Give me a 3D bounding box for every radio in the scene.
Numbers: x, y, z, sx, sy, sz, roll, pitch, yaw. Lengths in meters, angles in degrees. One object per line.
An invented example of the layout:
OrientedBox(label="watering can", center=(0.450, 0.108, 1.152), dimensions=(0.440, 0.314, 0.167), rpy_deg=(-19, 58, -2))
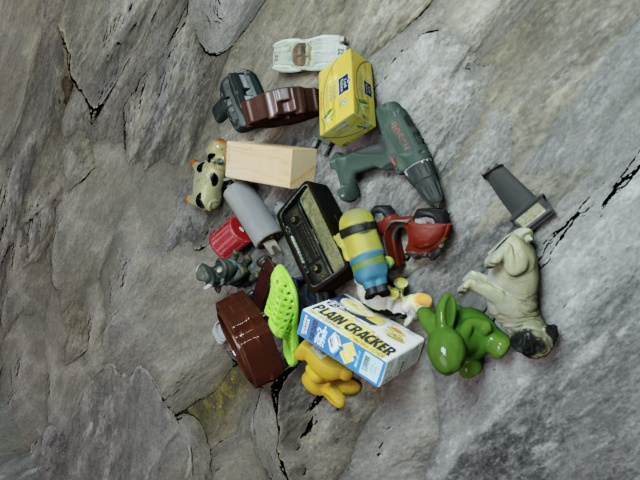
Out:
OrientedBox(label="radio", center=(-0.002, -0.004, 1.187), dimensions=(0.131, 0.073, 0.230), rpy_deg=(-42, 60, 33))

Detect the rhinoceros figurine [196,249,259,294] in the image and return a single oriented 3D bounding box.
OrientedBox(label="rhinoceros figurine", center=(-0.231, 0.081, 1.334), dimensions=(0.112, 0.190, 0.073), rpy_deg=(-35, 71, 17))

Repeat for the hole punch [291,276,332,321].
OrientedBox(label="hole punch", center=(-0.030, 0.134, 1.256), dimensions=(0.116, 0.092, 0.142), rpy_deg=(154, 101, -69))

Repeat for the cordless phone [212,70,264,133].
OrientedBox(label="cordless phone", center=(-0.213, -0.319, 1.337), dimensions=(0.184, 0.089, 0.146), rpy_deg=(-31, 78, 48))

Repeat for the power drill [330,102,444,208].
OrientedBox(label="power drill", center=(0.126, -0.144, 1.086), dimensions=(0.207, 0.086, 0.232), rpy_deg=(-24, 81, 42))

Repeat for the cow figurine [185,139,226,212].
OrientedBox(label="cow figurine", center=(-0.278, -0.168, 1.395), dimensions=(0.127, 0.085, 0.194), rpy_deg=(28, 111, 38))

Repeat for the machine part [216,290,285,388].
OrientedBox(label="machine part", center=(-0.174, 0.240, 1.303), dimensions=(0.201, 0.087, 0.201), rpy_deg=(36, 148, 55))

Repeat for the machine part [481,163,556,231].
OrientedBox(label="machine part", center=(0.346, -0.078, 0.952), dimensions=(0.139, 0.039, 0.084), rpy_deg=(51, 132, 18))

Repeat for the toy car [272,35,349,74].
OrientedBox(label="toy car", center=(-0.024, -0.404, 1.177), dimensions=(0.202, 0.056, 0.073), rpy_deg=(10, 103, 37))

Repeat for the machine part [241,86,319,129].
OrientedBox(label="machine part", center=(-0.081, -0.284, 1.172), dimensions=(0.179, 0.179, 0.056), rpy_deg=(-8, 95, 38))

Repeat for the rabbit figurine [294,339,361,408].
OrientedBox(label="rabbit figurine", center=(0.019, 0.301, 1.234), dimensions=(0.162, 0.122, 0.173), rpy_deg=(41, 134, 15))

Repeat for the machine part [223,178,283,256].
OrientedBox(label="machine part", center=(-0.165, -0.064, 1.327), dimensions=(0.079, 0.079, 0.243), rpy_deg=(-47, 68, 33))

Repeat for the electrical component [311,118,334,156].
OrientedBox(label="electrical component", center=(0.015, -0.239, 1.194), dimensions=(0.063, 0.021, 0.094), rpy_deg=(41, 119, 26))

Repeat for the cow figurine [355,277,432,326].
OrientedBox(label="cow figurine", center=(0.153, 0.129, 1.108), dimensions=(0.168, 0.068, 0.098), rpy_deg=(25, 134, 36))

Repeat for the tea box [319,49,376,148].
OrientedBox(label="tea box", center=(0.053, -0.285, 1.084), dimensions=(0.098, 0.068, 0.169), rpy_deg=(-29, 51, 40))

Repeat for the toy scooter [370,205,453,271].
OrientedBox(label="toy scooter", center=(0.178, 0.001, 1.070), dimensions=(0.184, 0.075, 0.135), rpy_deg=(6, 100, 41))

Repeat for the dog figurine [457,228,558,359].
OrientedBox(label="dog figurine", center=(0.363, 0.095, 0.939), dimensions=(0.191, 0.121, 0.172), rpy_deg=(42, 124, 9))

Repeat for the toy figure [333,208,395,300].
OrientedBox(label="toy figure", center=(0.093, 0.024, 1.059), dimensions=(0.089, 0.082, 0.180), rpy_deg=(-47, 54, 53))

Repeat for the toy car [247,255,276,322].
OrientedBox(label="toy car", center=(-0.133, 0.121, 1.323), dimensions=(0.089, 0.053, 0.202), rpy_deg=(58, 142, 34))

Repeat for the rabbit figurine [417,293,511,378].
OrientedBox(label="rabbit figurine", center=(0.252, 0.176, 0.977), dimensions=(0.121, 0.170, 0.159), rpy_deg=(-37, 75, 35))
